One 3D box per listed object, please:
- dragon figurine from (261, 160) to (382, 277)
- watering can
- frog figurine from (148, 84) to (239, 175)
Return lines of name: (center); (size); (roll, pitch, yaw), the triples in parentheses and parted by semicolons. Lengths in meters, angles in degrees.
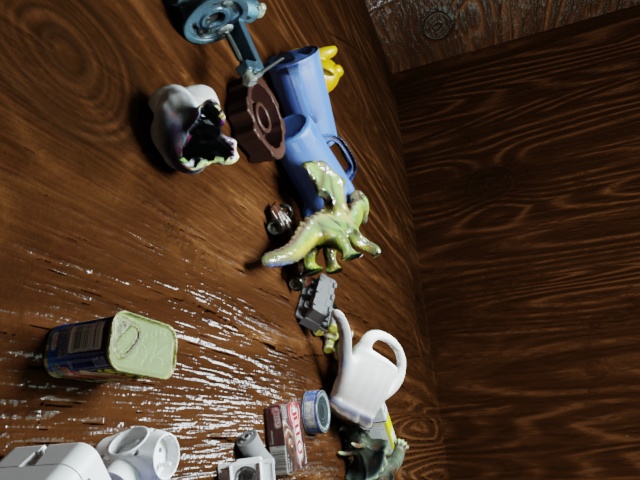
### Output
dragon figurine: (0.003, -0.055, 1.098); (0.410, 0.121, 0.246); (6, 64, -54)
watering can: (0.085, 0.302, 1.177); (0.342, 0.104, 0.226); (39, 74, -41)
frog figurine: (-0.199, -0.177, 0.768); (0.162, 0.122, 0.135); (47, 3, 41)
